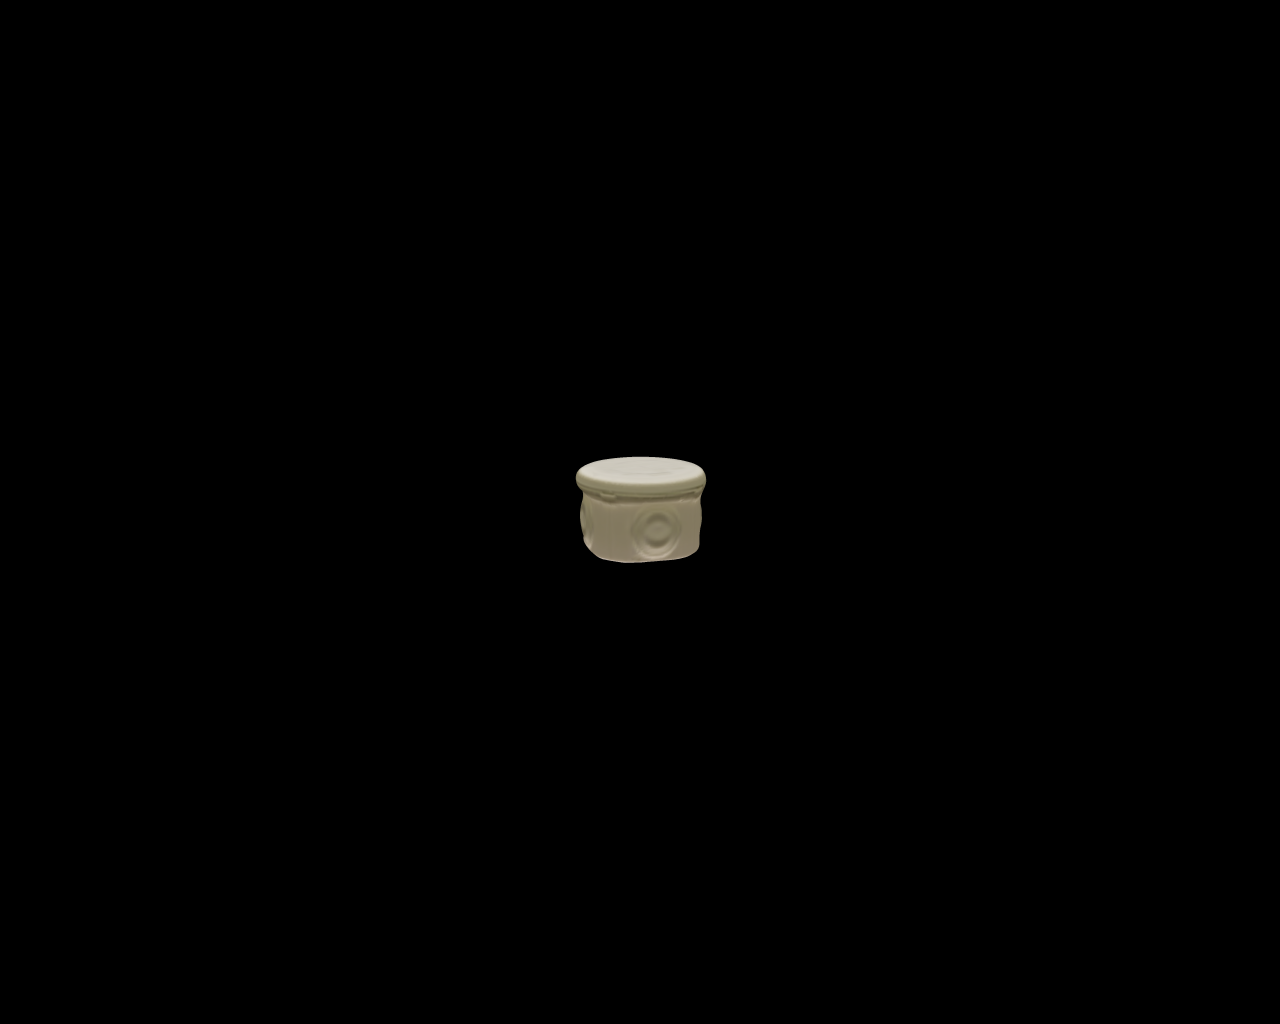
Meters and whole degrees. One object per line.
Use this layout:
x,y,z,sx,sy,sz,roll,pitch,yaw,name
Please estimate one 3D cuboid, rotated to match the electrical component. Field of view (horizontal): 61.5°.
0.001,-0.003,0.650,0.080,0.051,0.080,0,14,0,electrical component
